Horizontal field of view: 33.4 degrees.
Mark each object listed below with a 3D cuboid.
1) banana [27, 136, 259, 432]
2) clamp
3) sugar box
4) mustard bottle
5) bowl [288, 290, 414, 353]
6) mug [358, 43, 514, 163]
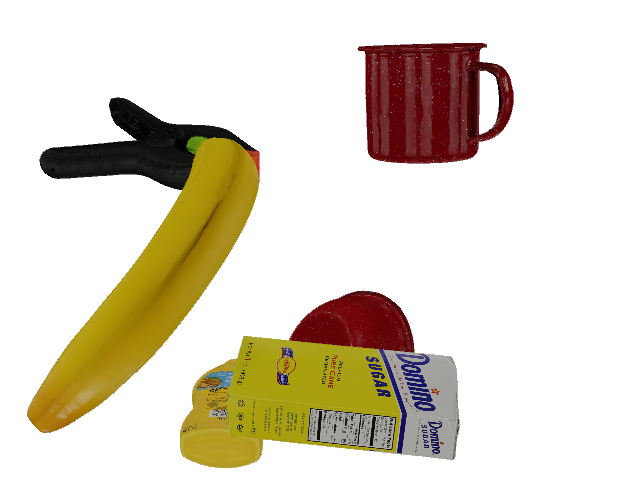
[{"bbox_3d":[-0.075,0.011,0.530,0.037,0.197,0.070,42,-40,-19],"label":"banana"},{"bbox_3d":[-0.134,-0.068,0.853,0.172,0.039,0.120,15,42,26],"label":"clamp"},{"bbox_3d":[0.019,0.122,0.842,0.176,0.048,0.093,3,26,3],"label":"sugar box"},{"bbox_3d":[-0.112,0.201,1.315,0.096,0.058,0.191,1,25,2],"label":"mustard bottle"},{"bbox_3d":[0.014,0.121,1.057,0.162,0.162,0.055,0,-17,45],"label":"bowl"},{"bbox_3d":[0.084,-0.100,0.768,0.117,0.081,0.093,6,13,32],"label":"mug"}]
